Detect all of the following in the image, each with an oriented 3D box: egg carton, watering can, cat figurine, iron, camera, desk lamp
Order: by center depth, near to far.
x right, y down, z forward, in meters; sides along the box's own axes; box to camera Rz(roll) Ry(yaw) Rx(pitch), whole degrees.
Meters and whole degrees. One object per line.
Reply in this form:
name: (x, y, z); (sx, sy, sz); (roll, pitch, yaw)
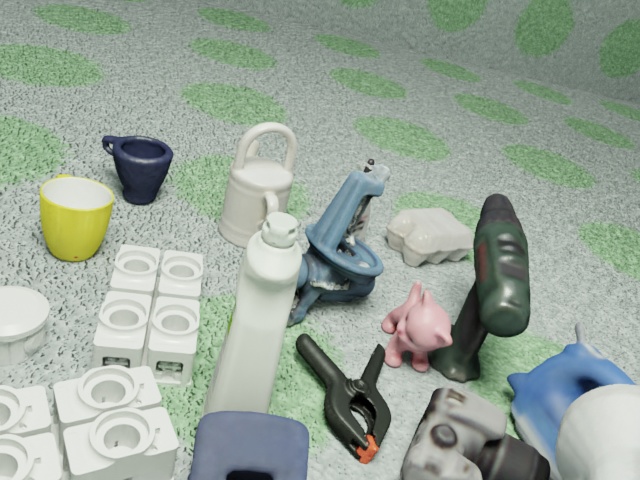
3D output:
desk lamp: (0.228, 0.247, 0.476); (0.117, 0.213, 0.204); (29, 33, 20)
camera: (0.161, 0.226, 0.586); (0.136, 0.101, 0.143); (25, 32, 13)
iron: (0.329, 0.220, 0.639); (0.119, 0.141, 0.257); (2, 34, -24)
cat figurine: (0.129, 0.107, 0.746); (0.067, 0.118, 0.127); (13, 31, -7)
watering can: (-0.096, -0.095, 0.885); (0.101, 0.194, 0.172); (-16, 44, -42)
egg carton: (0.193, -0.007, 1.007); (0.151, 0.069, 0.107); (-6, 38, -33)

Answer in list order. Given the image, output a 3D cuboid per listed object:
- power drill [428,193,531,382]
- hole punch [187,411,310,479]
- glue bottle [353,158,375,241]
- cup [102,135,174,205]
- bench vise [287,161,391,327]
power drill: (0.210, 0.071, 0.755); (0.075, 0.208, 0.229); (15, 31, -2)
hole punch: (-0.062, 0.215, 0.504); (0.109, 0.091, 0.101); (9, 32, -12)
glue bottle: (0.056, -0.051, 0.909); (0.037, 0.173, 0.078); (32, 34, 24)
cup: (-0.296, -0.110, 0.908); (0.117, 0.095, 0.092); (21, 31, 7)
bench vise: (0.016, 0.009, 0.748); (0.121, 0.220, 0.208); (33, 34, 25)
